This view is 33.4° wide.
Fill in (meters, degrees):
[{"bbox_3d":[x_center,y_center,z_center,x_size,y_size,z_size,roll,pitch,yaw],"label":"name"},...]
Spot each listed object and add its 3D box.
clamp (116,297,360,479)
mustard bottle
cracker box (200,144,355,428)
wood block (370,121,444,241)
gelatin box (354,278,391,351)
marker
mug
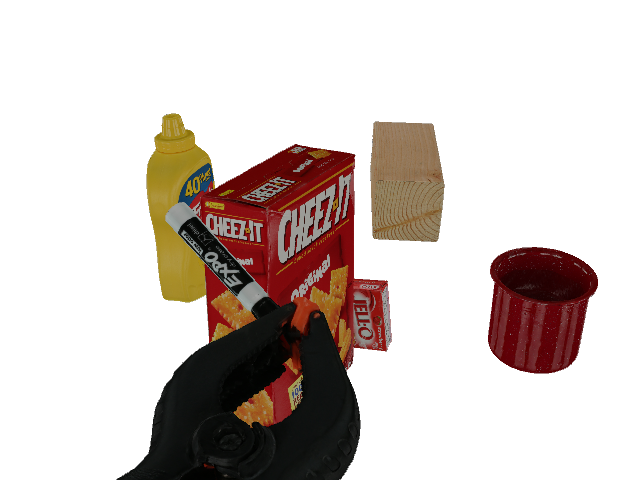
[{"bbox_3d":[-0.025,0.091,0.387,0.120,0.039,0.171,24,49,17],"label":"clamp"},{"bbox_3d":[-0.143,-0.039,1.116,0.058,0.191,0.096,5,26,23],"label":"mustard bottle"},{"bbox_3d":[-0.029,0.042,0.928,0.072,0.214,0.164,10,24,24],"label":"cracker box"},{"bbox_3d":[0.118,-0.086,1.494,0.091,0.090,0.206,3,28,0],"label":"wood block"},{"bbox_3d":[0.048,0.091,1.323,0.073,0.089,0.030,4,29,20],"label":"gelatin box"},{"bbox_3d":[-0.060,0.020,0.711,0.121,0.020,0.020,46,21,22],"label":"marker"},{"bbox_3d":[0.192,0.058,0.958,0.093,0.081,0.117,0,31,-3],"label":"mug"}]
